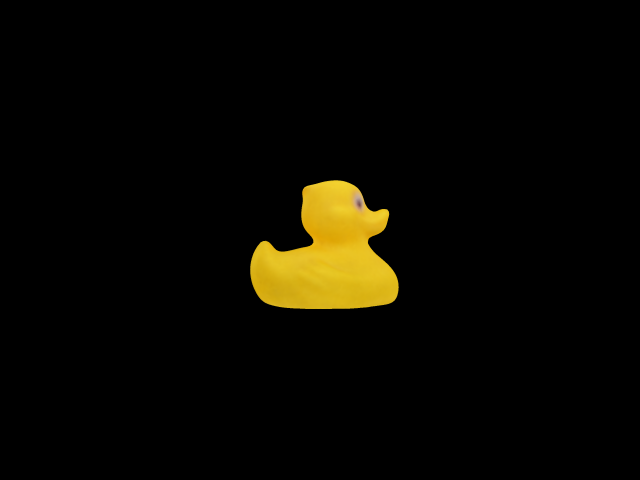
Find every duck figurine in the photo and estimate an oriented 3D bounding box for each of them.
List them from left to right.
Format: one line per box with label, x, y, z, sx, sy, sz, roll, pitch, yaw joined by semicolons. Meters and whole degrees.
duck figurine;0.004;0.001;0.400;0.105;0.086;0.077;-1;4;-11
